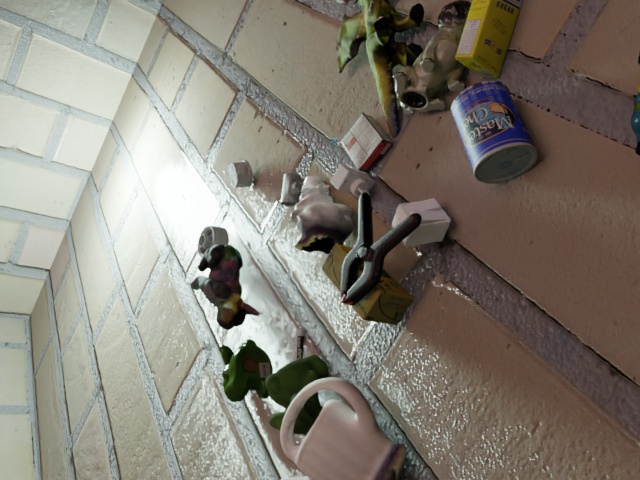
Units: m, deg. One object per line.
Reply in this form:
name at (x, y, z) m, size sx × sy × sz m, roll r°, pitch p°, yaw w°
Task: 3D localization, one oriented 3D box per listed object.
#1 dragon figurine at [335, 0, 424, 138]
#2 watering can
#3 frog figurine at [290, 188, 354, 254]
dragon figurine at (0.113, -0.439, 1.177) m, size 0.122 × 0.409 × 0.244 m, roll 2°, pitch 6°, yaw -28°
watering can at (0.017, 0.404, 0.919) m, size 0.226 × 0.342 × 0.105 m, roll 31°, pitch 24°, yaw 19°
frog figurine at (0.003, -0.057, 1.140) m, size 0.137 × 0.163 × 0.120 m, roll -4°, pitch -29°, yaw 2°
